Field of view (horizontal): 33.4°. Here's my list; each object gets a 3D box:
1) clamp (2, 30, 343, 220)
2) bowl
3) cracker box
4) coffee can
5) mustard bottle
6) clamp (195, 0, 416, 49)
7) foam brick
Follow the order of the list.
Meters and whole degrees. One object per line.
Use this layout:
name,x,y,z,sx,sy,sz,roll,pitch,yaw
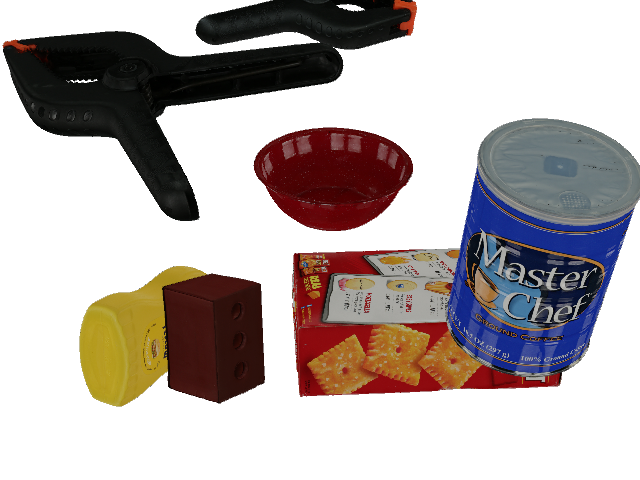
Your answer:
clamp,-0.102,-0.093,0.644,0.210,0.036,0.164,23,48,31
bowl,0.012,-0.056,1.094,0.162,0.055,0.162,1,33,-1
cracker box,0.084,0.067,0.918,0.213,0.072,0.164,-1,20,-2
coffee can,0.144,0.006,0.705,0.103,0.140,0.103,3,41,-3
mustard bottle,-0.141,0.076,1.001,0.058,0.096,0.191,11,21,29
clamp,-0.010,-0.199,0.853,0.171,0.120,0.039,5,-27,-5
foam brick,-0.076,0.068,0.767,0.051,0.078,0.052,9,17,38
